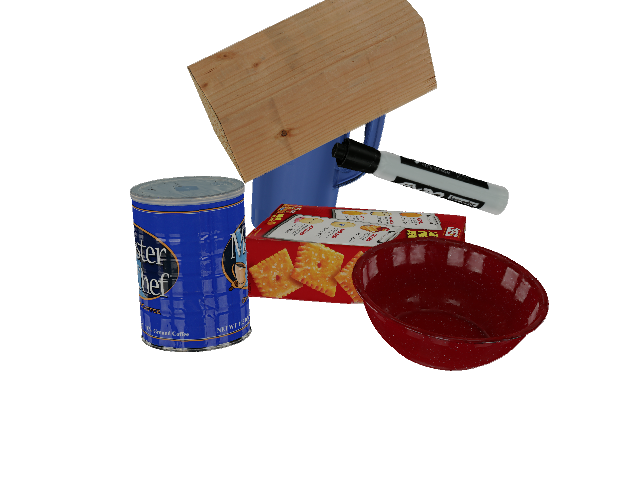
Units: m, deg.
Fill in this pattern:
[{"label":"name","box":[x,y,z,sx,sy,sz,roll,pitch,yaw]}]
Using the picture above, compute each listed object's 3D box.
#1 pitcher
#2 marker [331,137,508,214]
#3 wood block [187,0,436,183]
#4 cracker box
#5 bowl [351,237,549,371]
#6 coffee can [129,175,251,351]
[{"label":"pitcher","box":[-0.015,-0.123,1.365,0.144,0.243,0.149,-2,25,-22]},{"label":"marker","box":[0.063,-0.041,0.674,0.121,0.020,0.020,16,-6,-20]},{"label":"wood block","box":[-0.006,-0.153,1.003,0.206,0.090,0.091,-27,-41,-6]},{"label":"cracker box","box":[0.040,0.016,1.128,0.214,0.072,0.164,4,15,11]},{"label":"bowl","box":[0.103,0.059,0.879,0.162,0.055,0.162,5,28,-3]},{"label":"coffee can","box":[-0.117,0.019,0.974,0.103,0.140,0.103,-2,14,0]}]
